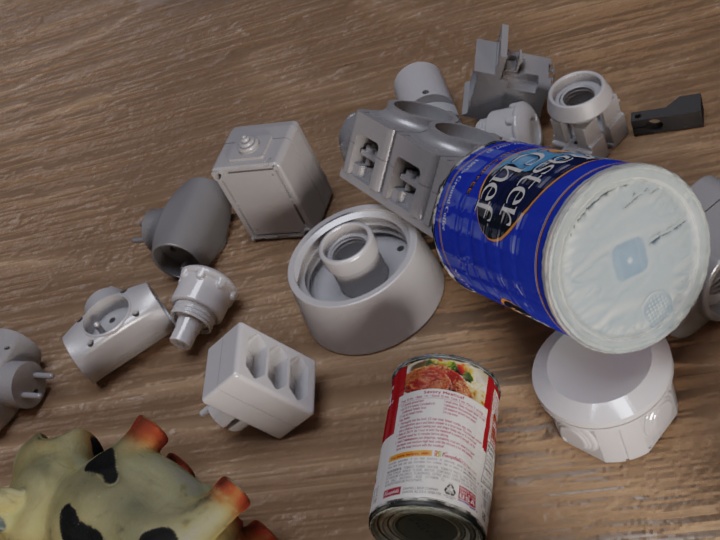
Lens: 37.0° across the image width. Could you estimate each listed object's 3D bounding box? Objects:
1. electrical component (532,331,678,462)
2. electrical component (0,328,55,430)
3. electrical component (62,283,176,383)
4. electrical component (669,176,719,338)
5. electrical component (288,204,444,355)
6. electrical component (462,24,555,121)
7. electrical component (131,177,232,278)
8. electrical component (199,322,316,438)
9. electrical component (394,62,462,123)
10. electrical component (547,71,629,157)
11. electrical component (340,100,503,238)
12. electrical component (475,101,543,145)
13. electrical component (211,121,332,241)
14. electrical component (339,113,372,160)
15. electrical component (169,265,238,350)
[{"bbox_3d":[0.146,0.068,0.632,0.080,0.051,0.080,-15,43,15],"label":"electrical component"},{"bbox_3d":[-0.274,0.089,0.841,0.079,0.043,0.077,0,49,28],"label":"electrical component"},{"bbox_3d":[-0.194,0.039,0.847,0.077,0.044,0.079,-34,42,-6],"label":"electrical component"},{"bbox_3d":[0.212,-0.007,0.669,0.095,0.053,0.059,-38,43,-10],"label":"electrical component"},{"bbox_3d":[0.000,0.000,0.770,0.108,0.060,0.108,-15,43,15],"label":"electrical component"},{"bbox_3d":[0.116,-0.145,0.843,0.064,0.081,0.042,10,49,-2],"label":"electrical component"},{"bbox_3d":[-0.155,-0.034,0.898,0.079,0.044,0.077,-3,47,25],"label":"electrical component"},{"bbox_3d":[-0.079,0.085,0.732,0.077,0.066,0.047,-40,33,33],"label":"electrical component"},{"bbox_3d":[0.056,-0.131,0.883,0.043,0.043,0.081,-22,42,8],"label":"electrical component"},{"bbox_3d":[0.167,-0.113,0.797,0.066,0.055,0.048,-46,44,-18],"label":"electrical component"},{"bbox_3d":[0.068,-0.068,0.769,0.089,0.061,0.150,-2,27,-37],"label":"electrical component"},{"bbox_3d":[0.106,-0.101,0.827,0.062,0.048,0.048,-8,45,30],"label":"electrical component"},{"bbox_3d":[-0.070,-0.077,0.857,0.062,0.096,0.061,-2,47,26],"label":"electrical component"},{"bbox_3d":[0.003,-0.111,0.892,0.048,0.048,0.062,-27,34,2],"label":"electrical component"},{"bbox_3d":[-0.125,0.030,0.820,0.048,0.048,0.062,5,59,32],"label":"electrical component"}]
